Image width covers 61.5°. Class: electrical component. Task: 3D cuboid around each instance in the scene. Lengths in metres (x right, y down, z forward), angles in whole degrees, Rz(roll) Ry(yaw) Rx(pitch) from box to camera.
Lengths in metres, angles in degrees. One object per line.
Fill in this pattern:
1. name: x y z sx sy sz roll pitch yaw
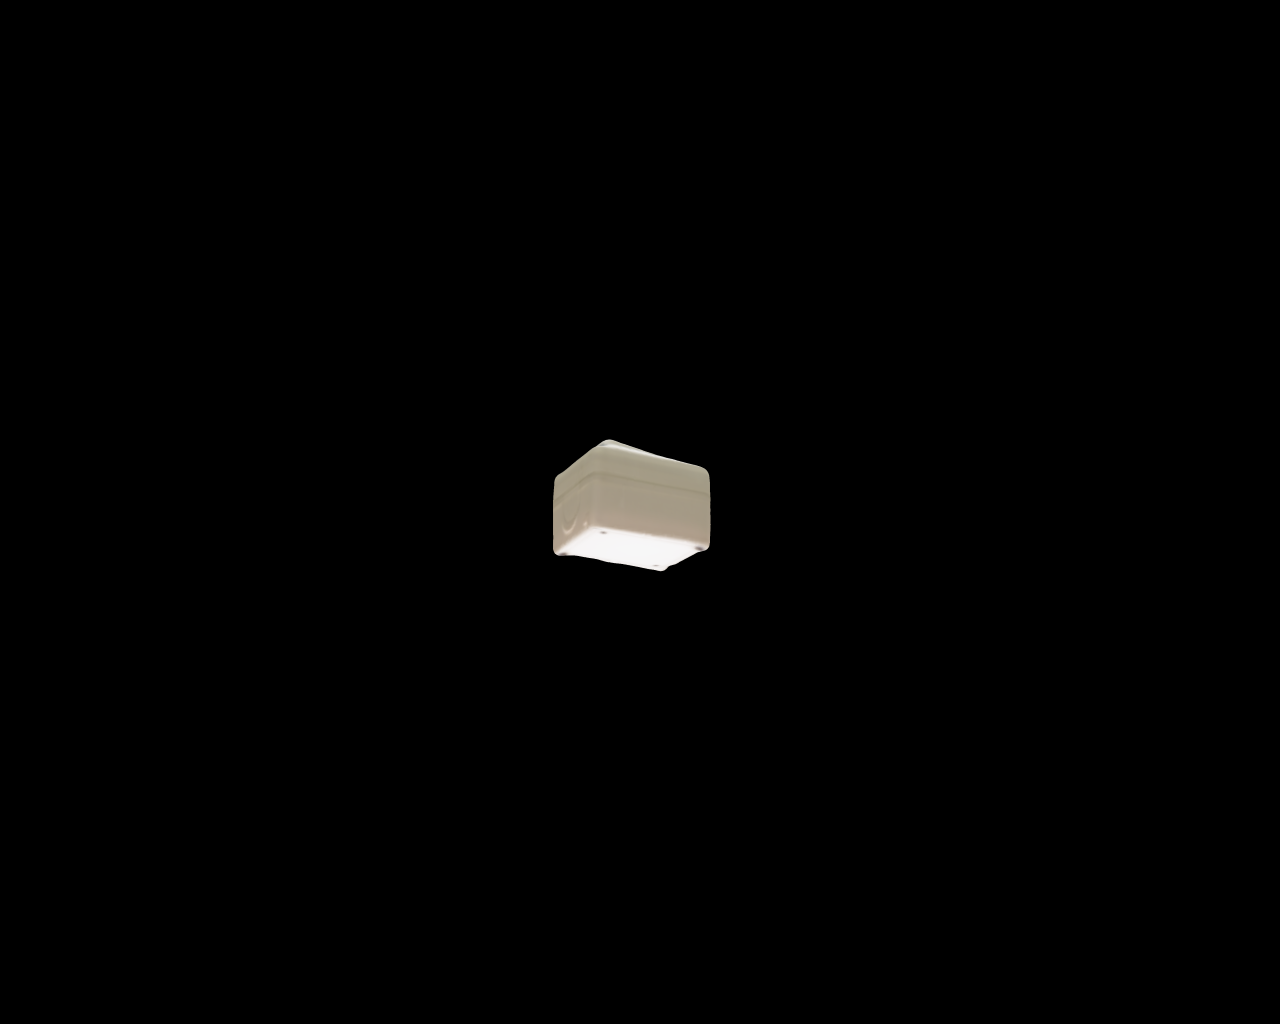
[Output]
1. electrical component: 0.001 -0.003 0.650 0.096 0.061 0.061 11 -23 -27
